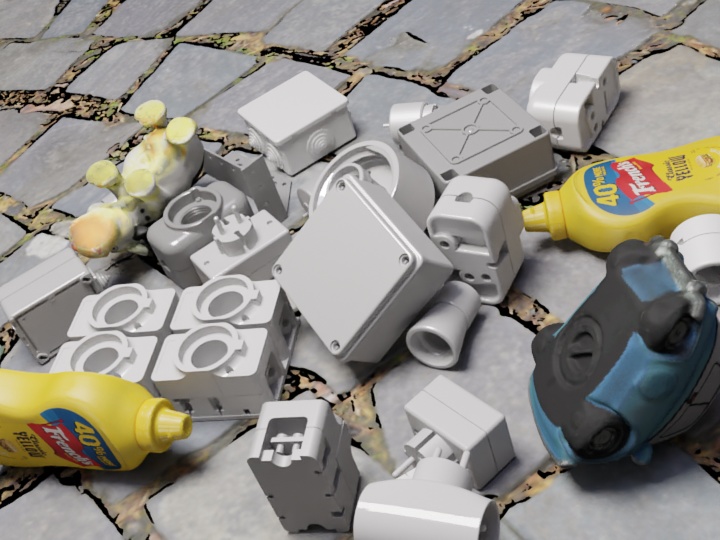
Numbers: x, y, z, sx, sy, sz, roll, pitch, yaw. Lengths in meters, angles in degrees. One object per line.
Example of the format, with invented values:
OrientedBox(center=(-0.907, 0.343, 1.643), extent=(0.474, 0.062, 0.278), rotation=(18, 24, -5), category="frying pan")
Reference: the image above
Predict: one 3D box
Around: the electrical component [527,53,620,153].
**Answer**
OrientedBox(center=(0.196, -0.157, 1.002), extent=(0.059, 0.053, 0.095), rotation=(13, 51, 32), category="electrical component")

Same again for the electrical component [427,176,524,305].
OrientedBox(center=(0.096, -0.027, 0.868), extent=(0.054, 0.095, 0.059), rotation=(9, 49, 29), category="electrical component")

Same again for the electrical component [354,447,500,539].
OrientedBox(center=(0.046, 0.140, 0.647), extent=(0.077, 0.044, 0.079), rotation=(3, 46, 25), category="electrical component")

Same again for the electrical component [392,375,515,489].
OrientedBox(center=(0.057, 0.125, 0.755), extent=(0.077, 0.047, 0.066), rotation=(-39, 44, -21), category="electrical component")

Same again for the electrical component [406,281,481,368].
OrientedBox(center=(0.069, 0.040, 0.849), extent=(0.044, 0.044, 0.065), rotation=(8, 43, 29), category="electrical component")

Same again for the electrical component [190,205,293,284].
OrientedBox(center=(-0.109, -0.024, 0.962), extent=(0.083, 0.075, 0.047), rotation=(-34, 43, -16), category="electrical component")

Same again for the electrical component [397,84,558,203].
OrientedBox(center=(0.106, -0.107, 0.981), extent=(0.109, 0.056, 0.108), rotation=(-27, 41, -8), category="electrical component")

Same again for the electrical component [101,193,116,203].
OrientedBox(center=(-0.229, -0.074, 1.092), extent=(0.065, 0.044, 0.044), rotation=(-39, 44, -14), category="electrical component")

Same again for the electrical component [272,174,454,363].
OrientedBox(center=(0.000, 0.000, 0.854), extent=(0.108, 0.056, 0.108), rotation=(-52, 56, 19), category="electrical component")

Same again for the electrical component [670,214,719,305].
OrientedBox(center=(0.265, -0.006, 0.812), extent=(0.055, 0.055, 0.047), rotation=(-7, 46, 14), category="electrical component")

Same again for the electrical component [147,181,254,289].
OrientedBox(center=(-0.146, -0.037, 1.003), extent=(0.095, 0.059, 0.054), rotation=(-38, 44, -19), category="electrical component")

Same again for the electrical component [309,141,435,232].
OrientedBox(center=(0.004, -0.062, 0.938), extent=(0.108, 0.060, 0.108), rotation=(-22, 52, 31), category="electrical component")

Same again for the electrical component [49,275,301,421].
OrientedBox(center=(-0.155, 0.066, 0.893), extent=(0.186, 0.060, 0.105), rotation=(-5, 43, 17), category="electrical component")

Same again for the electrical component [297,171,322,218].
OrientedBox(center=(-0.023, -0.078, 1.013), extent=(0.078, 0.040, 0.040), rotation=(-36, 43, -18), category="electrical component")

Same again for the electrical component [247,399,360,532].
OrientedBox(center=(-0.037, 0.134, 0.750), extent=(0.050, 0.089, 0.055), rotation=(-5, 43, 17), category="electrical component")

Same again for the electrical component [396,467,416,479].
OrientedBox(center=(0.050, 0.171, 0.696), extent=(0.061, 0.061, 0.096), rotation=(-28, 42, -10), category="electrical component")

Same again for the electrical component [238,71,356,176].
OrientedBox(center=(-0.063, -0.150, 1.101), extent=(0.100, 0.048, 0.100), rotation=(-33, 42, -15), category="electrical component")

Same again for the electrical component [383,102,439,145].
OrientedBox(center=(0.064, -0.144, 1.050), extent=(0.078, 0.040, 0.040), rotation=(-1, 44, 21), category="electrical component")

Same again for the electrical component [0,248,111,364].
OrientedBox(center=(-0.274, 0.026, 0.982), extent=(0.096, 0.061, 0.061), rotation=(-33, 42, -14), category="electrical component")
